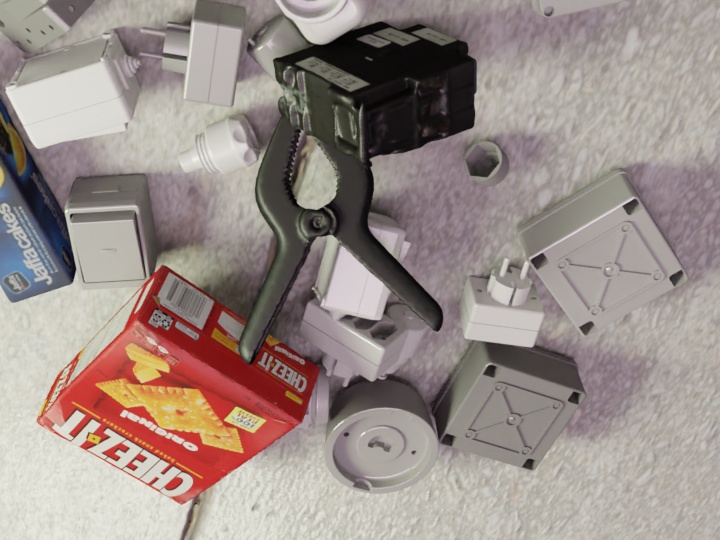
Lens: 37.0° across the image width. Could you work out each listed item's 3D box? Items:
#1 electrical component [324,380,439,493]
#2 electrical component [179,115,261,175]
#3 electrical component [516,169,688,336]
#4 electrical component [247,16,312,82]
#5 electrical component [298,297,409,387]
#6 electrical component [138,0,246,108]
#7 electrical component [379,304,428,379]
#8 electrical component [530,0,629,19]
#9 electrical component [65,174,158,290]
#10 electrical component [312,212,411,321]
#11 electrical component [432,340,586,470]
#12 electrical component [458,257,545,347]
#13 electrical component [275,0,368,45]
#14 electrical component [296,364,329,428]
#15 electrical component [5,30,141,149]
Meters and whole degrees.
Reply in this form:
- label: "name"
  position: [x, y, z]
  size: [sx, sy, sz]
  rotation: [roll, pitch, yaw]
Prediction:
- label: "electrical component"
  position: [0.018, 0.154, 1.032]
  size: [0.108, 0.060, 0.108]
  rotation: [-2, 123, -3]
- label: "electrical component"
  position: [-0.115, -0.097, 0.869]
  size: [0.062, 0.043, 0.043]
  rotation: [-19, 122, 10]
- label: "electrical component"
  position: [0.211, -0.014, 0.940]
  size: [0.109, 0.056, 0.108]
  rotation: [-32, 120, 16]
- label: "electrical component"
  position: [-0.052, -0.161, 0.834]
  size: [0.040, 0.040, 0.078]
  rotation: [-36, 119, 18]
- label: "electrical component"
  position: [-0.011, 0.070, 0.961]
  size: [0.083, 0.047, 0.075]
  rotation: [31, 123, 19]
- label: "electrical component"
  position: [-0.130, -0.168, 0.820]
  size: [0.077, 0.047, 0.065]
  rotation: [8, 122, -9]
- label: "electrical component"
  position: [0.033, 0.068, 0.989]
  size: [0.040, 0.040, 0.078]
  rotation: [15, 121, -14]
- label: "electrical component"
  position: [0.155, -0.248, 0.783]
  size: [0.078, 0.057, 0.113]
  rotation: [-12, 123, 4]
- label: "electrical component"
  position: [-0.206, -0.024, 0.899]
  size: [0.062, 0.061, 0.096]
  rotation: [-3, 123, -2]
- label: "electrical component"
  position: [0.000, 0.000, 0.914]
  size: [0.061, 0.061, 0.096]
  rotation: [13, 101, -13]
- label: "electrical component"
  position: [0.140, 0.125, 1.025]
  size: [0.109, 0.056, 0.108]
  rotation: [19, 120, -15]
- label: "electrical component"
  position: [0.131, 0.022, 0.963]
  size: [0.066, 0.047, 0.076]
  rotation: [8, 122, -9]
- label: "electrical component"
  position: [-0.037, -0.217, 0.787]
  size: [0.054, 0.059, 0.095]
  rotation: [-29, 120, 14]
- label: "electrical component"
  position: [-0.057, 0.116, 1.004]
  size: [0.057, 0.058, 0.078]
  rotation: [2, 122, -2]
- label: "electrical component"
  position: [-0.210, -0.137, 0.825]
  size: [0.096, 0.061, 0.061]
  rotation: [-16, 123, 6]
